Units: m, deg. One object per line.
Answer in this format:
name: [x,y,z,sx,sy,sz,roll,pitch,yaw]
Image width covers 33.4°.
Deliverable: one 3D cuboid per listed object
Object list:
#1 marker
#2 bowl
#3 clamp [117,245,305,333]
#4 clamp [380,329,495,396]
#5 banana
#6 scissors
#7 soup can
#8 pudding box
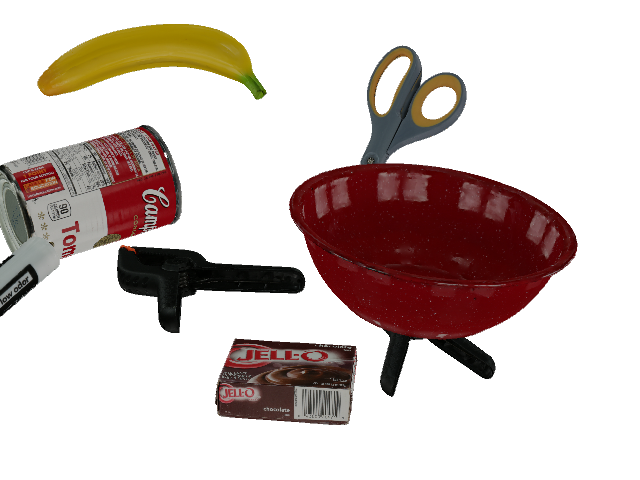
marker: [-0.161,0.040,0.468,0.020,0.020,0.121,0,35,39]
bowl: [0.060,0.010,0.607,0.162,0.055,0.162,5,25,-3]
clamp: [-0.143,0.040,1.053,0.210,0.036,0.164,13,21,39]
clamp: [0.110,0.090,1.116,0.120,0.171,0.039,2,-44,-13]
banana: [-0.147,-0.159,0.938,0.197,0.069,0.037,-1,-34,-4]
scissors: [0.064,-0.070,0.911,0.096,0.201,0.016,10,-11,21]
soup can: [-0.149,-0.029,0.678,0.102,0.068,0.069,-19,9,-28]
pudding box: [-0.027,0.119,0.915,0.113,0.039,0.090,5,19,3]
